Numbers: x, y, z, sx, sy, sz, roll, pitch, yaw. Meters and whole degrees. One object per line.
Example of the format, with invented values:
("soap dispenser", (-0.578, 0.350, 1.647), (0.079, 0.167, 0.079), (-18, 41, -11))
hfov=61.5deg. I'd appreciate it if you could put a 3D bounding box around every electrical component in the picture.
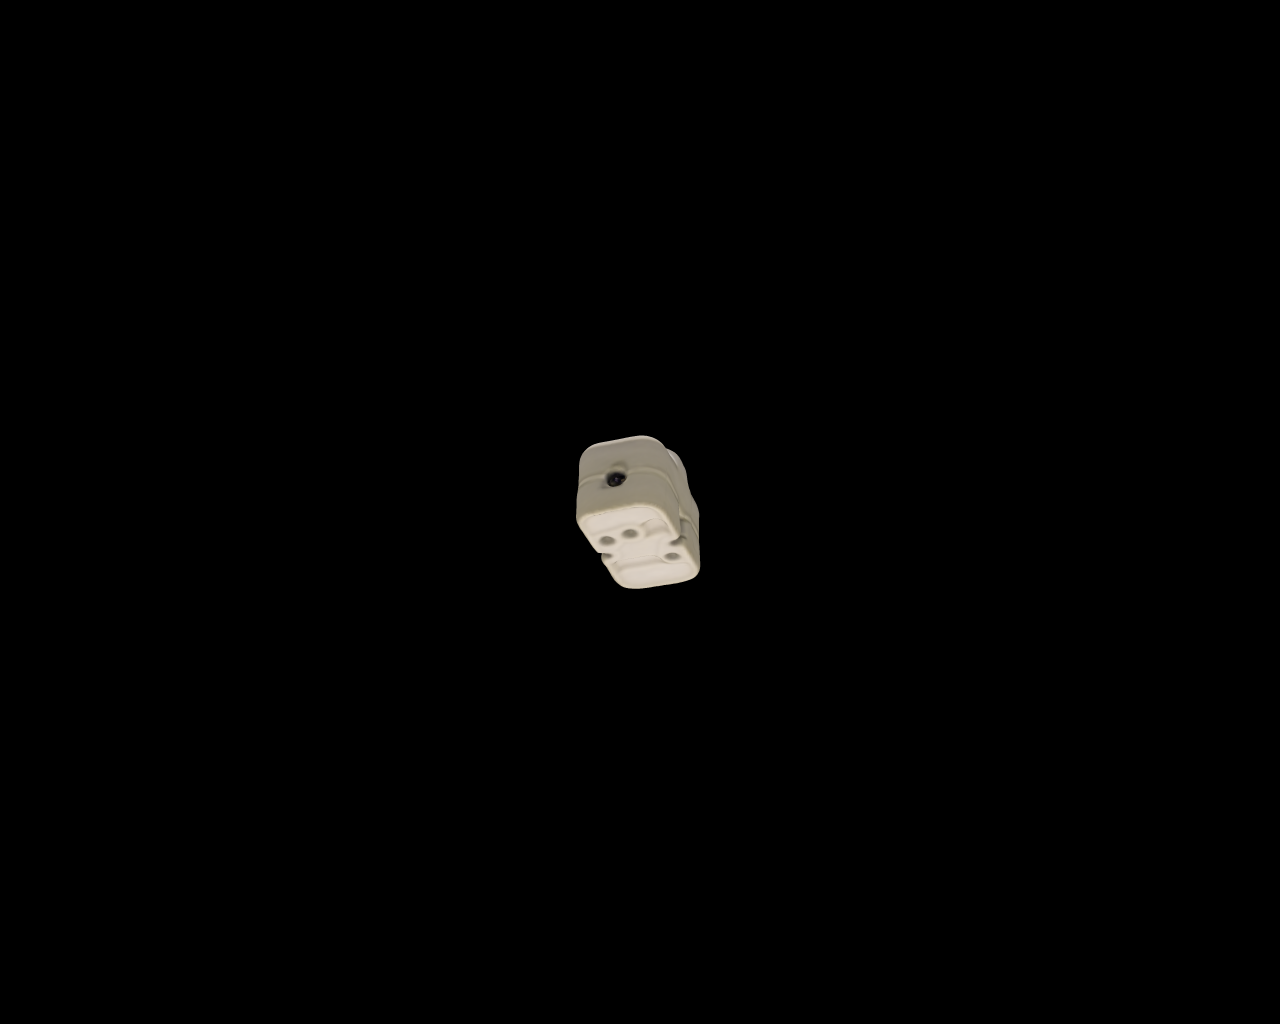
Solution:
("electrical component", (0.001, -0.003, 0.650), (0.054, 0.059, 0.095), (-10, -34, 15))
